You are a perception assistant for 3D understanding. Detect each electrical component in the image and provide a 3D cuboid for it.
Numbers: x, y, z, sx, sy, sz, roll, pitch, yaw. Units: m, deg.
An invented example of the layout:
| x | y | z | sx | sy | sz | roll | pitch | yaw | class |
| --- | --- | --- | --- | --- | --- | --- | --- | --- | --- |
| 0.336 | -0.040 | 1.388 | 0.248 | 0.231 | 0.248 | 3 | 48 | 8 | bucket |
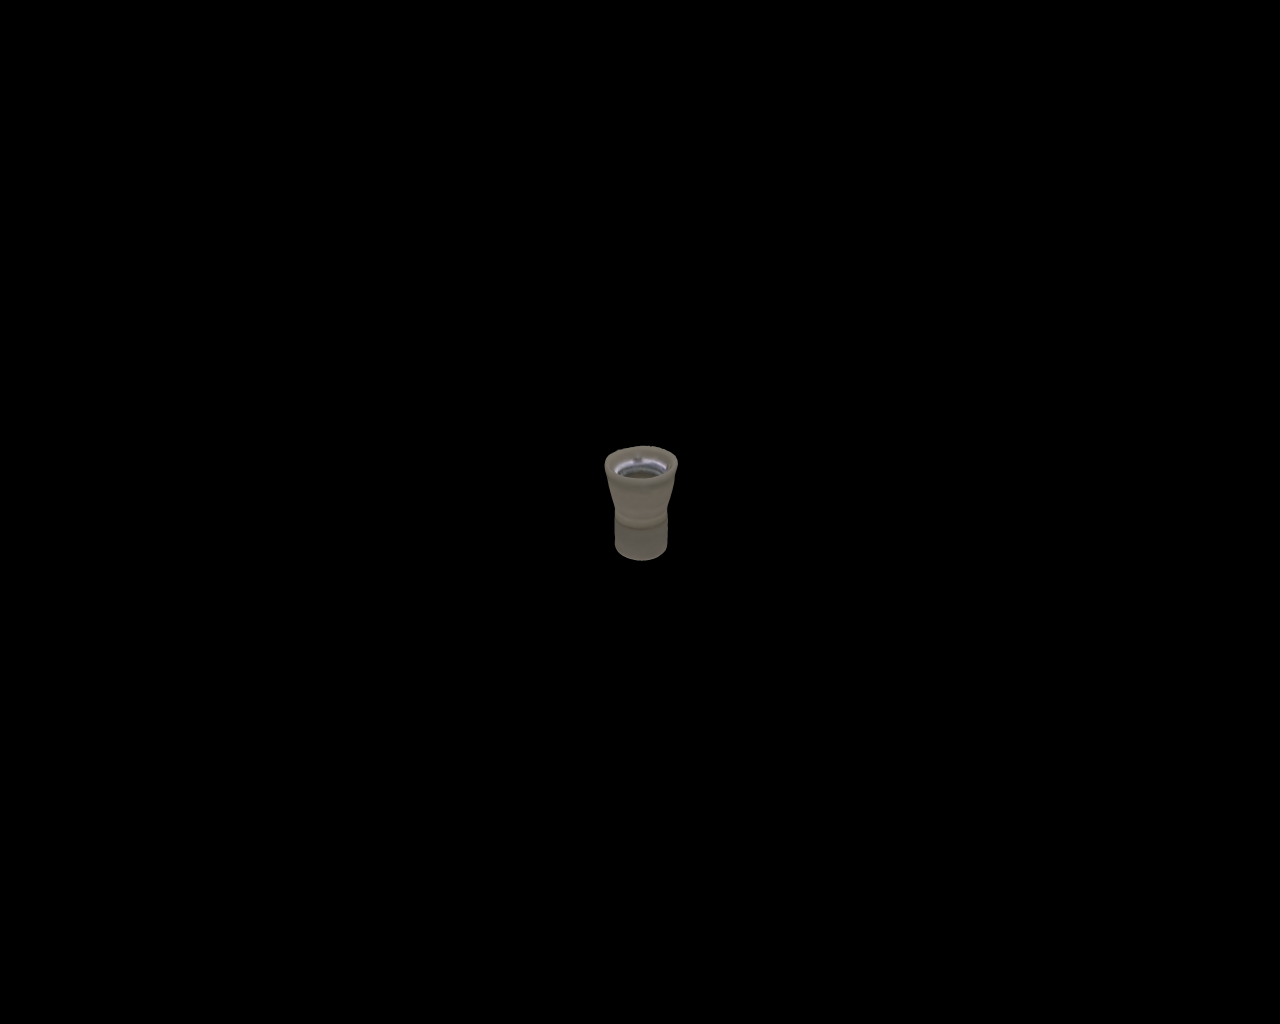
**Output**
| x | y | z | sx | sy | sz | roll | pitch | yaw | class |
| --- | --- | --- | --- | --- | --- | --- | --- | --- | --- |
| 0.001 | -0.003 | 0.650 | 0.044 | 0.065 | 0.044 | 0 | 31 | 0 | electrical component |
